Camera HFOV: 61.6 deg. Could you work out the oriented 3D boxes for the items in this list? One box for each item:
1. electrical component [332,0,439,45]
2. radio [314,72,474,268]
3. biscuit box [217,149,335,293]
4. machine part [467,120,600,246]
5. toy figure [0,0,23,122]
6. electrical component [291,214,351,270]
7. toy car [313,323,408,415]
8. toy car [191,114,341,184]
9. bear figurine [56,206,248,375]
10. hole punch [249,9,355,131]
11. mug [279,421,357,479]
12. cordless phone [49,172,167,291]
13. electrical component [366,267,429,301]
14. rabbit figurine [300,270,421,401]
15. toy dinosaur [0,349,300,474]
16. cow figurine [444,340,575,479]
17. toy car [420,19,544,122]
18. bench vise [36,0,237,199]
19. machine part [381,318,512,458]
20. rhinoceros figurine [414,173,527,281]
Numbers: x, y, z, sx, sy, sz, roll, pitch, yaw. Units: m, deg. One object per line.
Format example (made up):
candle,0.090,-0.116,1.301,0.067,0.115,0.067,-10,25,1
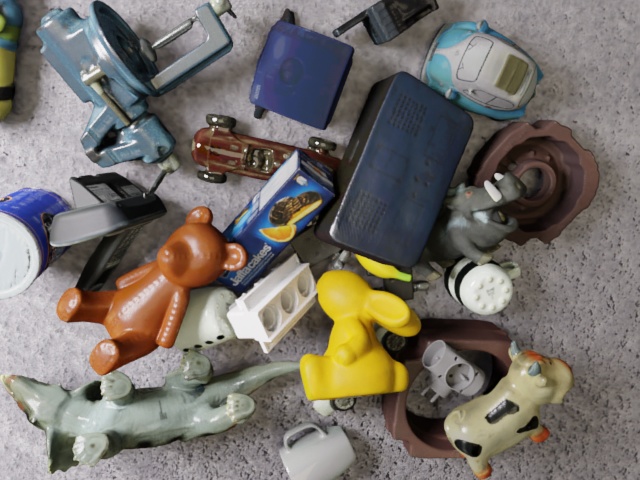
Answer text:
electrical component,0.079,-0.272,0.667,0.119,0.075,0.047,-35,107,-1
radio,0.097,-0.084,0.696,0.131,0.073,0.229,24,87,-17
biscuit box,-0.068,-0.020,0.698,0.062,0.059,0.202,33,117,-24
machine part,0.297,-0.082,0.763,0.179,0.056,0.179,-2,106,-6
toy figure,-0.388,-0.221,0.616,0.089,0.082,0.180,22,100,-11
electrical component,-0.002,-0.001,0.750,0.078,0.045,0.102,-27,108,-1
toy car,0.060,0.173,0.793,0.056,0.073,0.201,37,98,-13
toy car,-0.067,-0.105,0.709,0.202,0.053,0.089,12,101,-10
bear figurine,-0.192,0.053,0.644,0.196,0.132,0.120,-46,71,15
hole punch,-0.022,-0.203,0.669,0.116,0.092,0.142,18,106,-9
mug,-0.005,0.326,0.833,0.107,0.081,0.109,-24,101,-12
cordless phone,-0.283,0.014,0.665,0.089,0.146,0.184,34,103,0
electrical component,0.115,0.059,0.796,0.094,0.021,0.063,-6,106,-6
rabbit figurine,0.046,0.117,0.703,0.162,0.121,0.173,-17,66,17
toy dinosaur,-0.217,0.233,0.748,0.405,0.192,0.131,0,70,-22
cow figurine,0.262,0.227,0.747,0.195,0.086,0.127,-34,114,3
toy car,0.218,-0.211,0.691,0.161,0.103,0.109,22,103,-11
bench vise,-0.194,-0.193,0.630,0.241,0.129,0.223,-30,107,9
machine part,0.202,0.224,0.823,0.201,0.087,0.200,2,106,-10
rhinoceros figurine,0.195,-0.020,0.727,0.190,0.073,0.112,-35,85,41
